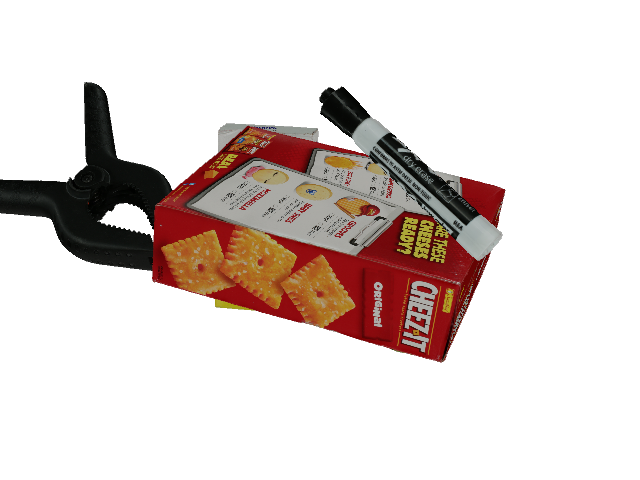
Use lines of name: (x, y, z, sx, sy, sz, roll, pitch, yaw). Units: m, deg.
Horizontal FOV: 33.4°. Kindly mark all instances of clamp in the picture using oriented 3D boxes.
clamp: (-0.176, -0.045, 0.839, 0.210, 0.164, 0.036, 27, -32, 26)

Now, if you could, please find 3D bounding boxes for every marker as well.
marker: (0.044, -0.037, 0.552, 0.121, 0.020, 0.020, 44, 14, 15)

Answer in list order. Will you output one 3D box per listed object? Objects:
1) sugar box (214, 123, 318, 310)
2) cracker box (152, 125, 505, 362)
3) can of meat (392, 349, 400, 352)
sugar box: (-0.052, -0.021, 1.025, 0.093, 0.176, 0.048, 3, 15, 8)
cracker box: (0.010, -0.004, 0.771, 0.214, 0.072, 0.164, 15, 29, 14)
can of meat: (0.093, 0.070, 1.170, 0.057, 0.084, 0.102, 6, 13, -20)
